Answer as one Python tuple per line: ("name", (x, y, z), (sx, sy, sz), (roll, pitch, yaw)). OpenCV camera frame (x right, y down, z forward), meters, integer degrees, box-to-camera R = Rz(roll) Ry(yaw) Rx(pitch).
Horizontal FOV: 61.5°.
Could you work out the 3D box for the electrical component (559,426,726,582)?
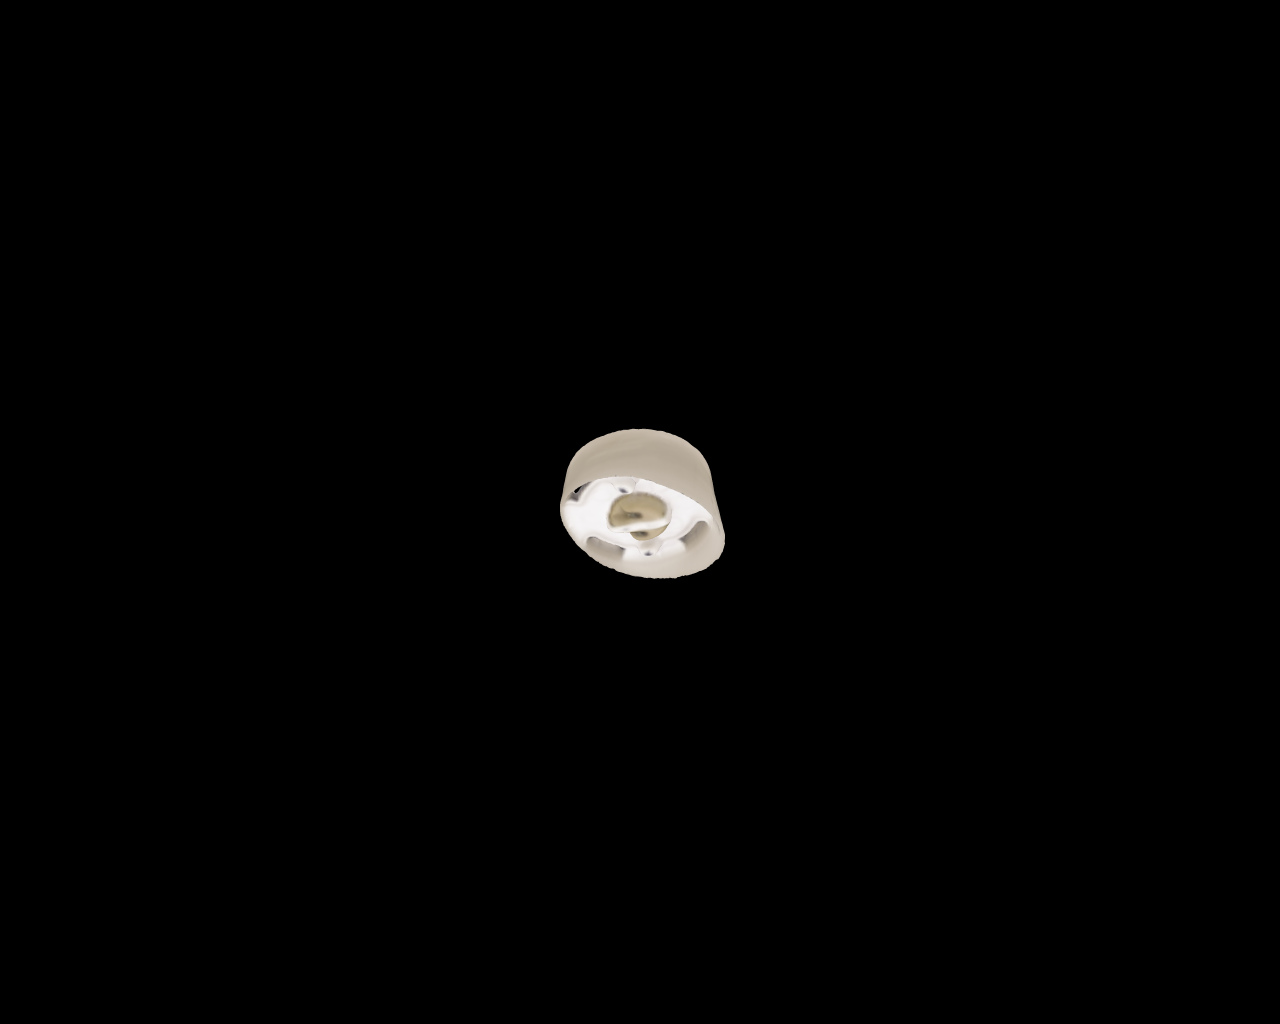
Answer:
("electrical component", (0.001, -0.003, 0.650), (0.099, 0.064, 0.099), (0, -42, 0))
